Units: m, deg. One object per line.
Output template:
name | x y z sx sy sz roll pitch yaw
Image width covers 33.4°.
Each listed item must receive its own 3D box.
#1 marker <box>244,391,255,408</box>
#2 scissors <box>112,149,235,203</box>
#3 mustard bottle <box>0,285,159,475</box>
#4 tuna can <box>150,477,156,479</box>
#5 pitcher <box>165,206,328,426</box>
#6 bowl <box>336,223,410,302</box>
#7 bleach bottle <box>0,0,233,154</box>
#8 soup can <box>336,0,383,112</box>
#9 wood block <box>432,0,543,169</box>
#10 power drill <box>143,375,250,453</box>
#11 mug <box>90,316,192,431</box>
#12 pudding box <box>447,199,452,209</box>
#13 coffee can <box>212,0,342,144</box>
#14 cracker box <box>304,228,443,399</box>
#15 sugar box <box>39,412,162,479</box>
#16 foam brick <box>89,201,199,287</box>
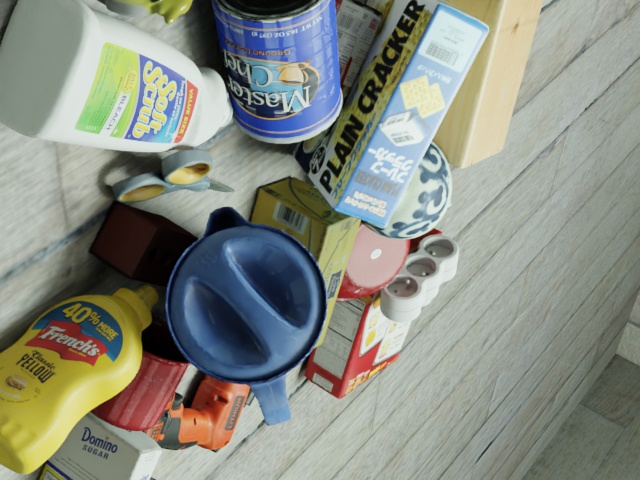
marker | -0.063 0.152 1.303 0.121 0.020 0.020 -57 155 -9
scissors | -0.128 -0.047 0.953 0.096 0.016 0.202 -20 173 -4
mustard bottle | -0.204 0.099 0.878 0.191 0.096 0.058 -42 149 -35
tuna can | -0.193 0.272 1.103 0.086 0.086 0.034 4 112 -63
pitcher | -0.065 0.071 0.983 0.149 0.145 0.243 -62 -179 -6
bowl | 0.050 0.006 1.243 0.161 0.055 0.162 -13 115 -30
bleach bottle | -0.137 -0.118 0.817 0.250 0.068 0.103 -2 118 -65
soup can | 0.010 -0.183 1.022 0.068 0.069 0.102 4 112 -63
wood block | 0.163 -0.194 1.141 0.090 0.090 0.206 -25 135 -46
power drill | -0.146 0.166 1.118 0.187 0.057 0.184 2 113 -61
mug | -0.179 0.118 0.973 0.117 0.093 0.081 18 106 -39
pudding box | 0.111 -0.067 1.229 0.113 0.039 0.090 -27 109 -58
coffee can | -0.035 -0.167 0.910 0.102 0.103 0.140 -47 152 -28
cracker box | 0.070 0.086 1.428 0.163 0.072 0.214 -24 136 -54
sugar box | -0.224 0.251 1.010 0.176 0.093 0.048 -64 157 8
foam brick | -0.152 0.005 0.933 0.053 0.051 0.078 -62 156 4
